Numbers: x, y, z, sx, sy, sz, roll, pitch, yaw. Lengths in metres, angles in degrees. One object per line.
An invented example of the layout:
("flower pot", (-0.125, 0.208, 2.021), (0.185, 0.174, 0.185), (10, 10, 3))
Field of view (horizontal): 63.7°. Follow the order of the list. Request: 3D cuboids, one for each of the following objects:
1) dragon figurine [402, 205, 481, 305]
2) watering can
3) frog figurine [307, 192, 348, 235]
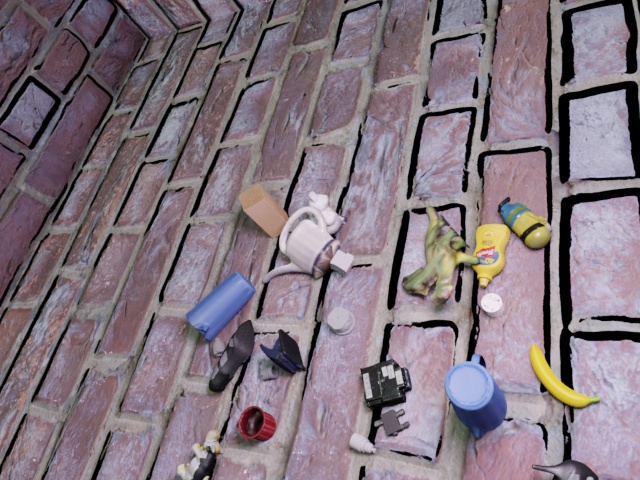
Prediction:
("dragon figurine", (0.333, 0.056, 1.570), (0.241, 0.121, 0.417), (-45, 23, 12))
("watering can", (-0.063, 0.055, 1.801), (0.227, 0.104, 0.343), (36, 108, 26))
("frog figurine", (0.006, -0.092, 1.830), (0.123, 0.157, 0.139), (-50, 49, -5))
